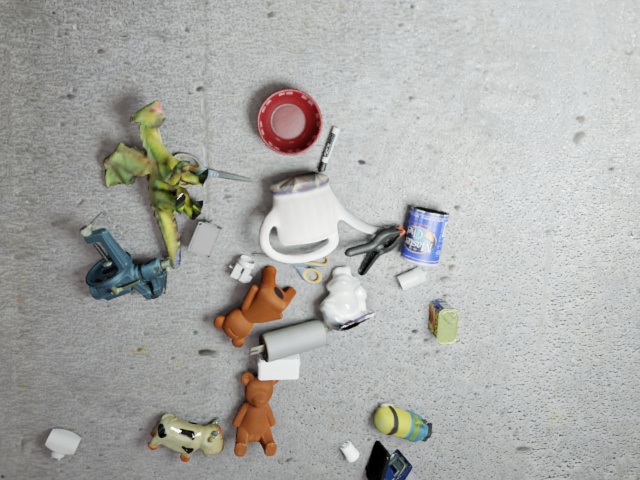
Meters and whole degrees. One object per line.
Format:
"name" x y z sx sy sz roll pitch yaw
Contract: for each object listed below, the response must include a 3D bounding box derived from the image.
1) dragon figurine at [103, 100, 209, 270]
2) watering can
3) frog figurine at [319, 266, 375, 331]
"dragon figurine" -0.414 -0.134 1.253 0.243 0.124 0.403 23 114 9
"watering can" 0.004 -0.067 1.322 0.349 0.104 0.222 -14 104 -19
"frog figurine" 0.059 0.158 1.383 0.138 0.120 0.162 -22 70 -11
